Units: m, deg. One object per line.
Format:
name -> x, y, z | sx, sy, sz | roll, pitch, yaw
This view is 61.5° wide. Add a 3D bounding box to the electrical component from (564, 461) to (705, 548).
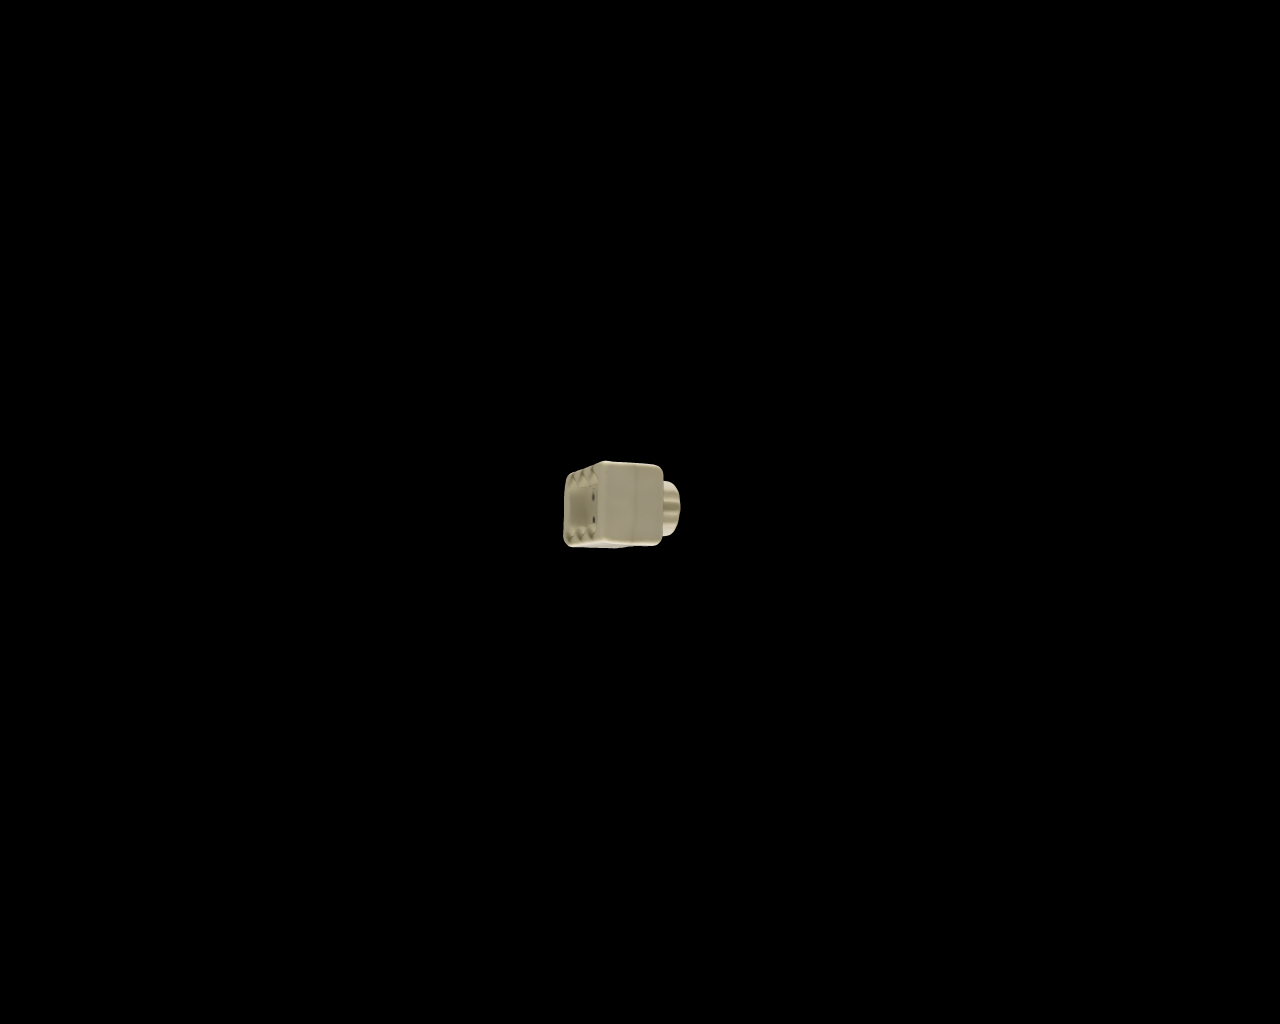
electrical component -> 0.001, -0.003, 0.650 | 0.077, 0.047, 0.065 | 2, -5, -24
